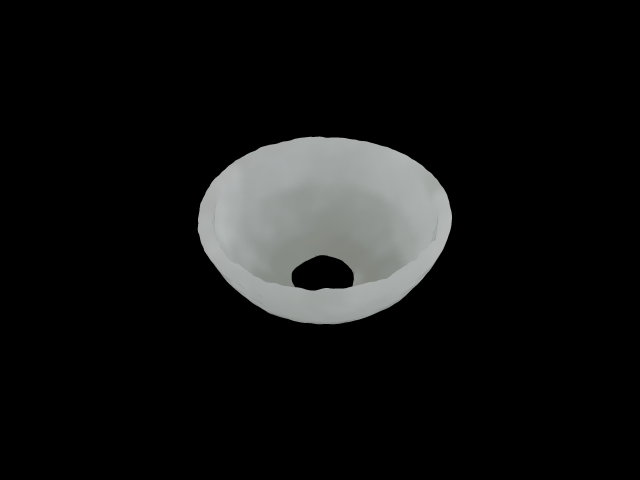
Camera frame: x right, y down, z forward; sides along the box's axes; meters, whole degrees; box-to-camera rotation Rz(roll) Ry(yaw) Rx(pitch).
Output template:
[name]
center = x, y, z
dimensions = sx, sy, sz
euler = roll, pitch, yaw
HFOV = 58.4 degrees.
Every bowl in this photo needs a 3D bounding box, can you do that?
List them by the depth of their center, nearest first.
[bowl]
center = 0.004, 0.001, 0.400
dimensions = 0.167, 0.075, 0.167
euler = 0, 43, 0
